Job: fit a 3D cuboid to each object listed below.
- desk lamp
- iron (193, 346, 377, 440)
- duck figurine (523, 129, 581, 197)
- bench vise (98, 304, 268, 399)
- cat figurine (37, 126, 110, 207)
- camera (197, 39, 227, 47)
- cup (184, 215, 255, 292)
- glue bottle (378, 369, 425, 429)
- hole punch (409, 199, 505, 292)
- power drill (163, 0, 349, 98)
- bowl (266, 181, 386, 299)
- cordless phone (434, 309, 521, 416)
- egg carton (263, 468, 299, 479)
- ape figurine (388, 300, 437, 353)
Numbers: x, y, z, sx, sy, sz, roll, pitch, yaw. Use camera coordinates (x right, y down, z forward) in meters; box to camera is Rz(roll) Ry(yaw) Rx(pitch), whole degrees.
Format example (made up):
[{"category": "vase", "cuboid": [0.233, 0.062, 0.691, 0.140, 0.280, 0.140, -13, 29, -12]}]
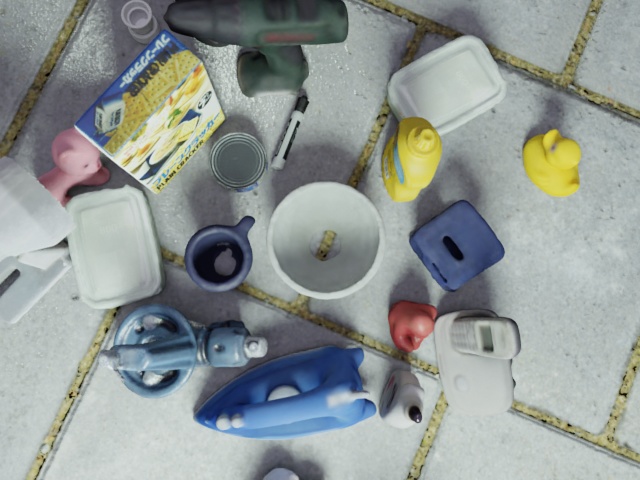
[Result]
[{"category": "desk lamp", "cuboid": [-0.402, 0.008, 0.737, 0.118, 0.213, 0.203, 40, 83, 3]}, {"category": "iron", "cuboid": [-0.053, 0.222, 0.764, 0.258, 0.141, 0.119, -13, 84, -4]}, {"category": "duck figurine", "cuboid": [0.356, -0.117, 0.849, 0.077, 0.086, 0.104, -28, 85, -5]}, {"category": "bench vise", "cuboid": [-0.180, 0.130, 0.730, 0.207, 0.219, 0.121, -20, 84, -4]}, {"category": "cat figurine", "cuboid": [-0.353, -0.105, 0.801, 0.128, 0.117, 0.067, -41, 86, -6]}, {"category": "camera", "cuboid": [-0.165, -0.369, 0.848, 0.143, 0.101, 0.137, 12, 83, -1]}, {"category": "cup", "cuboid": [-0.130, 0.018, 0.808, 0.091, 0.095, 0.118, 37, 83, 2]}, {"category": "glue bottle", "cuboid": [0.113, 0.217, 0.756, 0.037, 0.173, 0.078, 19, 83, 0]}, {"category": "hole punch", "cuboid": [0.195, 0.011, 0.825, 0.101, 0.091, 0.108, -36, 86, -6]}, {"category": "power drill", "cuboid": [-0.078, -0.270, 0.786, 0.229, 0.208, 0.076, -8, 84, -3]}, {"category": "bowl", "cuboid": [0.008, 0.003, 0.826, 0.167, 0.074, 0.167, 0, 83, -2]}, {"category": "cordless phone", "cuboid": [0.220, 0.165, 0.761, 0.094, 0.185, 0.147, -10, 84, -3]}, {"category": "egg carton", "cuboid": [-0.053, 0.395, 0.780, 0.107, 0.069, 0.150, 23, 83, 0]}, {"category": "ape figurine", "cuboid": [0.135, 0.119, 0.809, 0.078, 0.092, 0.076, -33, 86, -5]}]
